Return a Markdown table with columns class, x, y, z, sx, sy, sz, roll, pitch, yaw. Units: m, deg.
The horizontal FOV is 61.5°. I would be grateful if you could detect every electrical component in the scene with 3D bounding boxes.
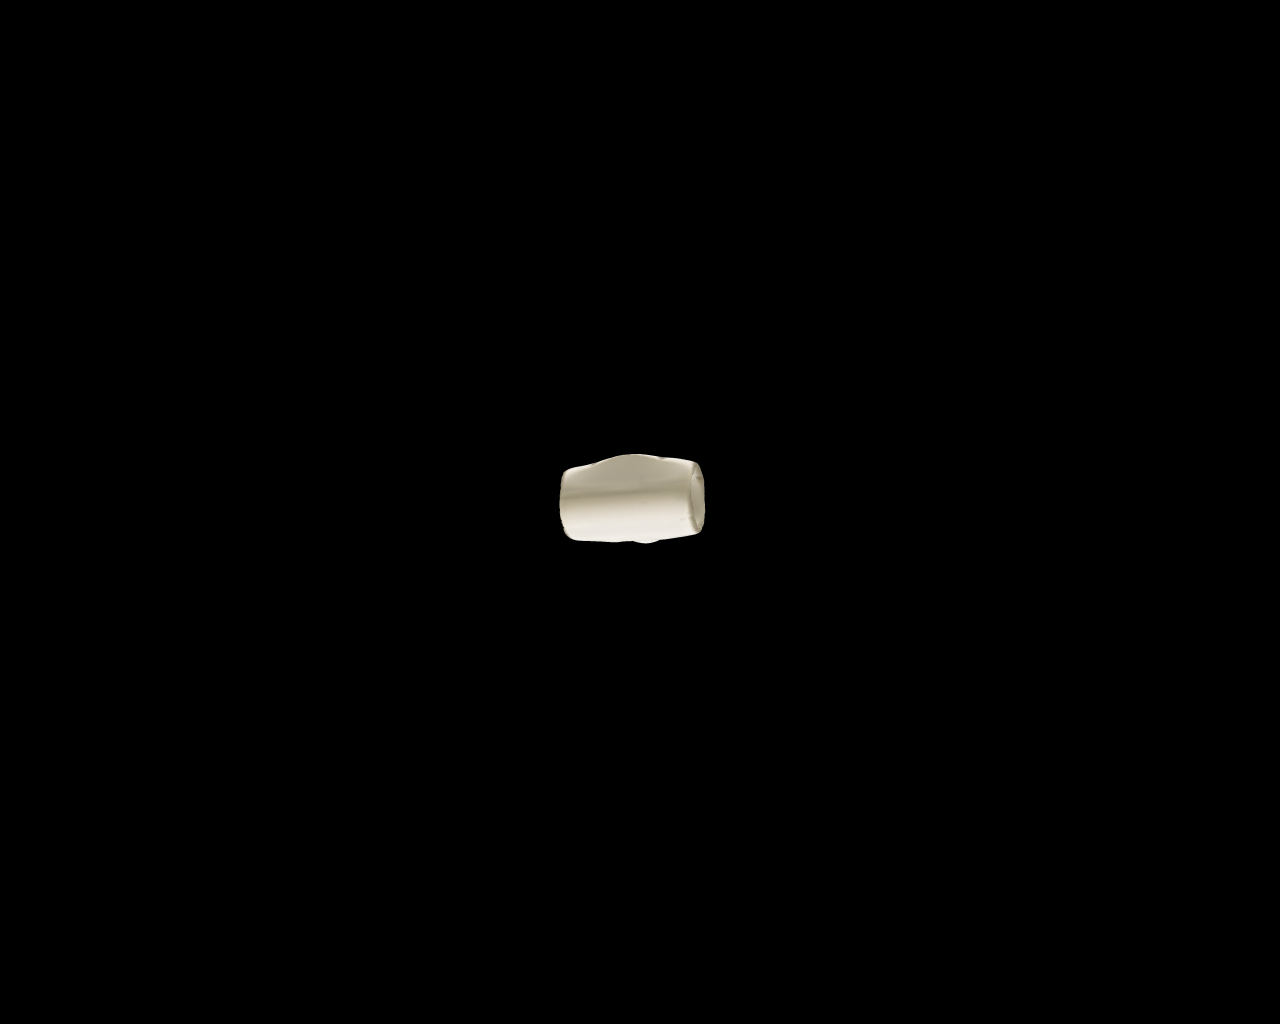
| class | x | y | z | sx | sy | sz | roll | pitch | yaw |
| --- | --- | --- | --- | --- | --- | --- | --- | --- | --- |
| electrical component | 0.001 | -0.003 | 0.650 | 0.077 | 0.043 | 0.079 | -4 | -15 | 14 |
